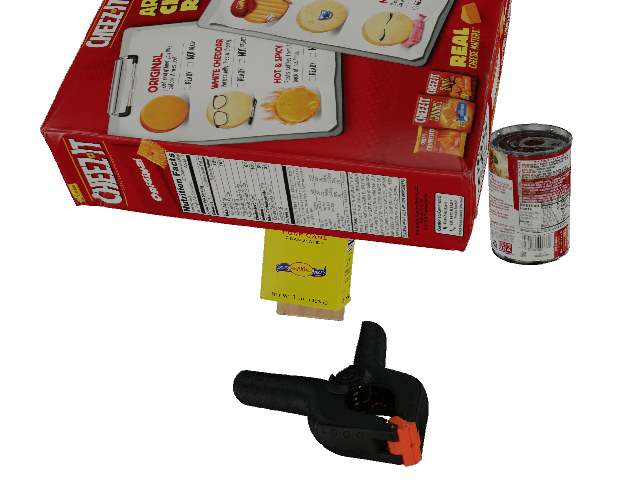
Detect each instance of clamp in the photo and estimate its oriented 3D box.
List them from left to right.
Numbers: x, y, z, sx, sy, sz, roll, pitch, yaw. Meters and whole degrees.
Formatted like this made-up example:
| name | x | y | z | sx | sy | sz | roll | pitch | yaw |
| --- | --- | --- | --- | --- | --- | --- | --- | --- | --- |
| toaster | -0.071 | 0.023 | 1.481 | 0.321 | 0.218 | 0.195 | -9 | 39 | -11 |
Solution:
| name | x | y | z | sx | sy | sz | roll | pitch | yaw |
| --- | --- | --- | --- | --- | --- | --- | --- | --- | --- |
| clamp | 0.010 | 0.107 | 0.717 | 0.120 | 0.039 | 0.171 | -23 | 19 | -9 |

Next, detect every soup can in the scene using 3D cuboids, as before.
| name | x | y | z | sx | sy | sz | roll | pitch | yaw |
| --- | --- | --- | --- | --- | --- | --- | --- | --- | --- |
| soup can | 0.176 | -0.039 | 0.894 | 0.068 | 0.102 | 0.068 | -5 | 25 | 2 |

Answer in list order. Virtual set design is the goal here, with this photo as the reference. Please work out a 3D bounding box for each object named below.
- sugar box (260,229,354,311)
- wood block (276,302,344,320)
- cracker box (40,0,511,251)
| name | x | y | z | sx | sy | sz | roll | pitch | yaw |
| --- | --- | --- | --- | --- | --- | --- | --- | --- | --- |
| sugar box | -0.010 | -0.020 | 1.119 | 0.093 | 0.176 | 0.048 | 8 | 16 | 14 |
| wood block | -0.003 | -0.012 | 1.369 | 0.090 | 0.206 | 0.090 | 6 | 25 | 1 |
| cracker box | -0.014 | -0.085 | 0.568 | 0.214 | 0.164 | 0.072 | 7 | -36 | 12 |
